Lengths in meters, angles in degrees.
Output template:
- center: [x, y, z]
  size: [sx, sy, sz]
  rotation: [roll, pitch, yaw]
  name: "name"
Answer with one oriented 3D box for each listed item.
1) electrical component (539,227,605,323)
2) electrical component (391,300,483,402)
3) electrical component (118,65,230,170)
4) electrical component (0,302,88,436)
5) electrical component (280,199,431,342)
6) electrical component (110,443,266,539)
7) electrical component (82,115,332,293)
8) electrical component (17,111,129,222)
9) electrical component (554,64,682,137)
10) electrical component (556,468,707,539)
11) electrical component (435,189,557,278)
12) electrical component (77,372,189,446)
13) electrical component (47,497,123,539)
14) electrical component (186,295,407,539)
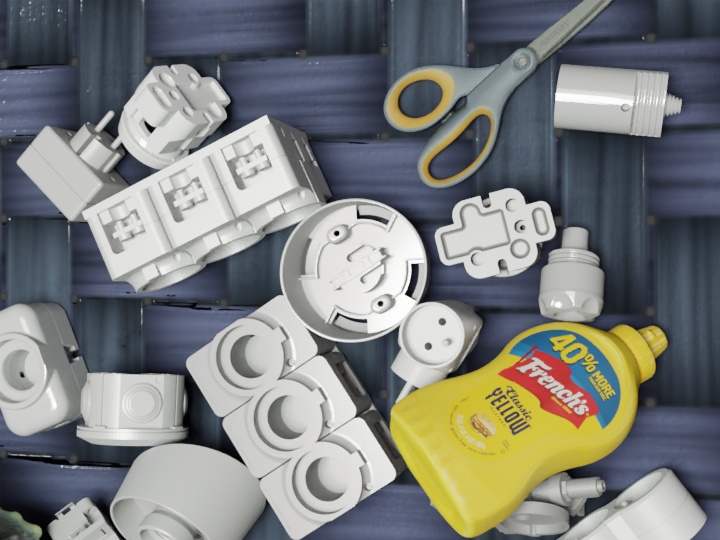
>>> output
- center: [0.145, 0.002, 0.732]
  size: [0.043, 0.043, 0.062]
  rotation: [3, 71, 14]
  name: "electrical component"
- center: [0.047, 0.058, 0.737]
  size: [0.043, 0.077, 0.079]
  rotation: [31, 97, 12]
  name: "electrical component"
- center: [-0.140, -0.111, 0.789]
  size: [0.057, 0.078, 0.058]
  rotation: [-42, 80, 32]
  name: "electrical component"
- center: [-0.249, 0.075, 0.820]
  size: [0.054, 0.059, 0.095]
  rotation: [-24, 84, 13]
  name: "electrical component"
- center: [0.000, 0.000, 0.756]
  size: [0.099, 0.064, 0.099]
  rotation: [0, 90, 14]
  name: "electrical component"
- center: [-0.126, 0.171, 0.771]
  size: [0.099, 0.064, 0.099]
  rotation: [17, 137, 16]
  name: "electrical component"
- center: [-0.104, -0.043, 0.769]
  size: [0.150, 0.089, 0.061]
  rotation: [-26, 83, 13]
  name: "electrical component"
- center: [-0.205, -0.085, 0.815]
  size: [0.065, 0.047, 0.076]
  rotation: [45, 101, 11]
  name: "electrical component"
- center: [0.174, -0.114, 0.724]
  size: [0.081, 0.043, 0.043]
  rotation: [7, 91, 14]
  name: "electrical component"
- center: [0.173, 0.201, 0.718]
  size: [0.138, 0.052, 0.073]
  rotation: [-38, 85, 11]
  name: "electrical component"
- center: [0.095, -0.024, 0.736]
  size: [0.078, 0.057, 0.058]
  rotation: [-15, 86, 13]
  name: "electrical component"
- center: [-0.166, 0.101, 0.789]
  size: [0.080, 0.080, 0.051]
  rotation: [0, 84, 14]
  name: "electrical component"
- center: [-0.198, 0.208, 0.800]
  size: [0.042, 0.081, 0.064]
  rotation: [-37, 51, -16]
  name: "electrical component"
- center: [-0.044, 0.102, 0.767]
  size: [0.089, 0.062, 0.150]
  rotation: [-34, 82, 11]
  name: "electrical component"
